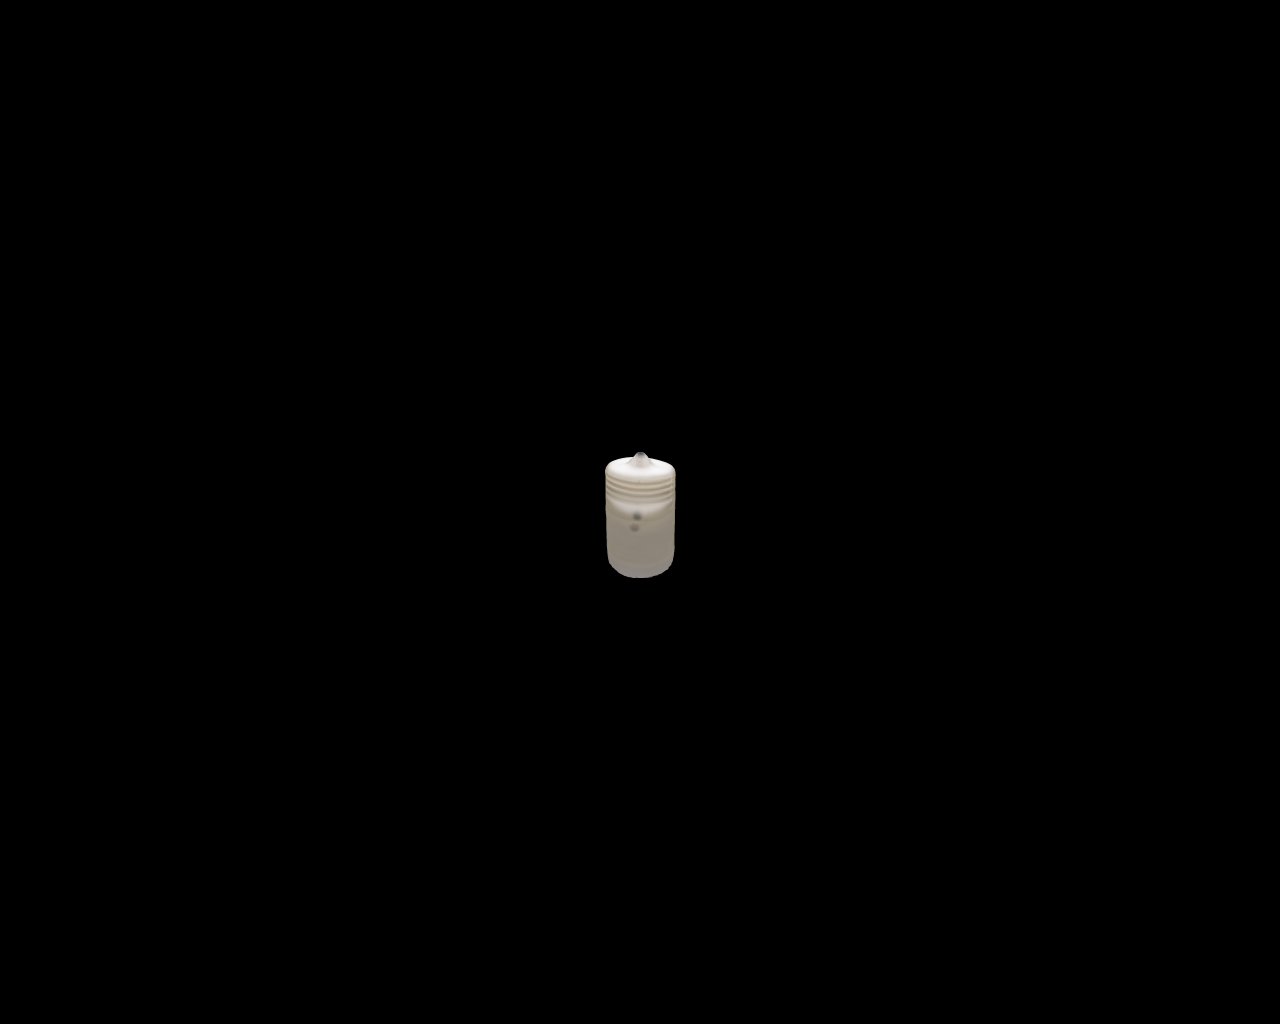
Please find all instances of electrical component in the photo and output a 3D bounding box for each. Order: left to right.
[{"bbox_3d":[0.001,-0.003,0.650,0.043,0.080,0.043,0,33,0],"label":"electrical component"}]
